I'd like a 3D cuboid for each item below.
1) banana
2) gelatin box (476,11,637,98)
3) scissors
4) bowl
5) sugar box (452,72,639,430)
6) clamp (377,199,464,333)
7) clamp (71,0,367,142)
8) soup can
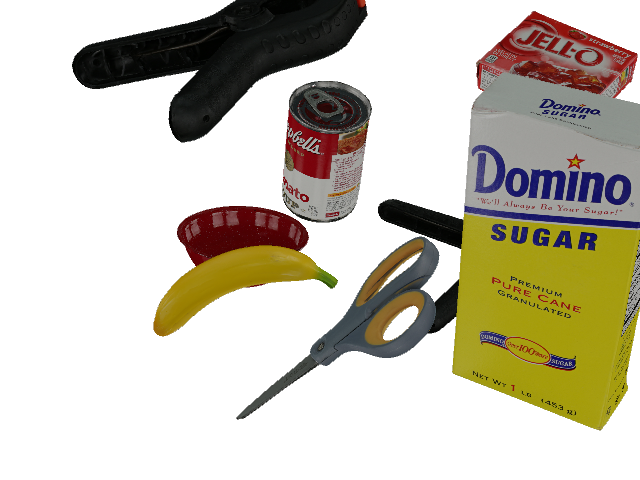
[{"bbox_3d":[-0.087,0.044,1.027,0.198,0.069,0.037,-16,22,19],"label":"banana"},{"bbox_3d":[0.168,-0.122,0.765,0.089,0.030,0.073,32,59,28],"label":"gelatin box"},{"bbox_3d":[0.013,0.081,0.731,0.016,0.202,0.096,35,16,-25],"label":"scissors"},{"bbox_3d":[-0.097,0.013,1.319,0.162,0.055,0.162,4,25,-2],"label":"bowl"},{"bbox_3d":[0.121,0.009,0.553,0.093,0.176,0.048,18,42,27],"label":"sugar box"},{"bbox_3d":[0.168,0.019,1.032,0.210,0.164,0.036,-2,-42,-5],"label":"clamp"},{"bbox_3d":[-0.039,-0.104,0.579,0.171,0.039,0.120,-26,42,-18],"label":"clamp"},{"bbox_3d":[0.004,-0.074,0.900,0.068,0.102,0.068,4,44,-4],"label":"soup can"}]
